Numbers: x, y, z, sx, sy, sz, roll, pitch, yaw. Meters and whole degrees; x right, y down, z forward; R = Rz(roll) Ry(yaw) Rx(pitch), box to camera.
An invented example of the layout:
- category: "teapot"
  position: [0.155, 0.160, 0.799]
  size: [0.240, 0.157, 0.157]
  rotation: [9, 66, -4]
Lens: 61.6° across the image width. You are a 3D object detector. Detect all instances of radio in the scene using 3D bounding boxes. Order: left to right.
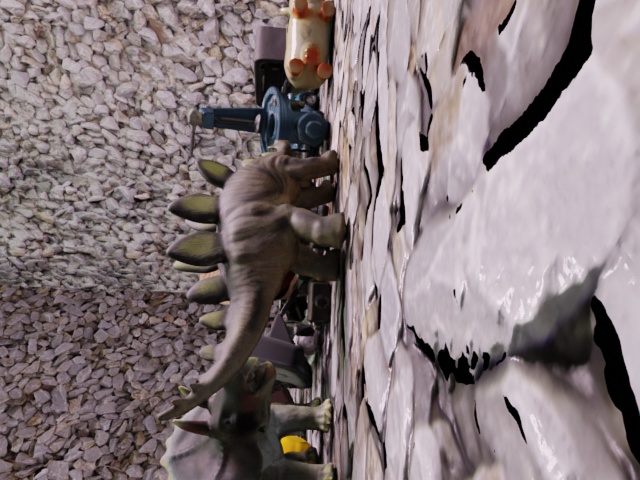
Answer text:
- category: "radio"
  position: [-0.067, -0.338, 1.092]
  size: [0.229, 0.131, 0.073]
  rotation: [118, 156, -77]

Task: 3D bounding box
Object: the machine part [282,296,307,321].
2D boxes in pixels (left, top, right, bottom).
- category: "machine part"
  position: [-0.043, 0.134, 0.992]
  size: [0.139, 0.039, 0.084]
  rotation: [-99, -15, -72]

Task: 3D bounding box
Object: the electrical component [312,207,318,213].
- category: "electrical component"
  position: [-0.030, -0.035, 0.983]
  size: [0.119, 0.048, 0.074]
  rotation: [-96, 10, -57]

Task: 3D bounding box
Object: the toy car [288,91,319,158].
- category: "toy car"
  position: [-0.055, -0.217, 1.062]
  size: [0.109, 0.103, 0.162]
  rotation: [99, 173, -57]

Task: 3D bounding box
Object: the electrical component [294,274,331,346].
- category: "electrical component"
  position: [-0.012, 0.089, 0.738]
  size: [0.078, 0.045, 0.102]
  rotation: [149, 124, -86]

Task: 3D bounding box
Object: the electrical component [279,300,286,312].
- category: "electrical component"
  position: [-0.060, 0.097, 1.184]
  size: [0.114, 0.058, 0.134]
  rotation: [96, 174, -54]

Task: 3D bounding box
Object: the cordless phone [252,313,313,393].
- category: "cordless phone"
  position: [-0.105, 0.189, 0.719]
  size: [0.089, 0.184, 0.146]
  rotation: [59, 172, 24]

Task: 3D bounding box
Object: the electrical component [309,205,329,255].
- category: "electrical component"
  position: [-0.002, -0.002, 0.781]
  size: [0.063, 0.021, 0.094]
  rotation: [116, 162, -75]

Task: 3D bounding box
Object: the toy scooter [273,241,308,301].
- category: "toy scooter"
  position: [-0.056, -0.005, 0.797]
  size: [0.135, 0.075, 0.184]
  rotation: [98, -165, -55]

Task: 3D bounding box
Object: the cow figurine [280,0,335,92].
- category: "cow figurine"
  position: [-0.020, -0.340, 0.878]
  size: [0.127, 0.085, 0.194]
  rotation: [164, 108, -78]

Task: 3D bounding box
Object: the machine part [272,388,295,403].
- category: "machine part"
  position: [-0.115, 0.298, 1.075]
  size: [0.201, 0.087, 0.201]
  rotation: [61, 172, 2]

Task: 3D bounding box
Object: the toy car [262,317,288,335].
- category: "toy car"
  position: [-0.070, 0.182, 1.069]
  size: [0.202, 0.089, 0.053]
  rotation: [154, 122, -84]

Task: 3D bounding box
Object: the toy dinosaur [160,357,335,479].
- category: "toy dinosaur"
  position: [-0.086, 0.256, 0.677]
  size: [0.404, 0.192, 0.131]
  rotation: [107, 167, -64]

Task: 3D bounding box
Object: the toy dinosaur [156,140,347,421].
- category: "toy dinosaur"
  position: [-0.071, -0.002, 0.623]
  size: [0.472, 0.199, 0.104]
  rotation: [-91, 3, -52]

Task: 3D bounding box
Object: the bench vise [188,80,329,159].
- category: "bench vise"
  position: [-0.098, -0.195, 0.887]
  size: [0.224, 0.240, 0.128]
  rotation: [-129, 43, -58]

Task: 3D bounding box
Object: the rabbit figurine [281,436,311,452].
- category: "rabbit figurine"
  position: [-0.065, 0.397, 0.816]
  size: [0.173, 0.122, 0.162]
  rotation: [2, 82, 66]
